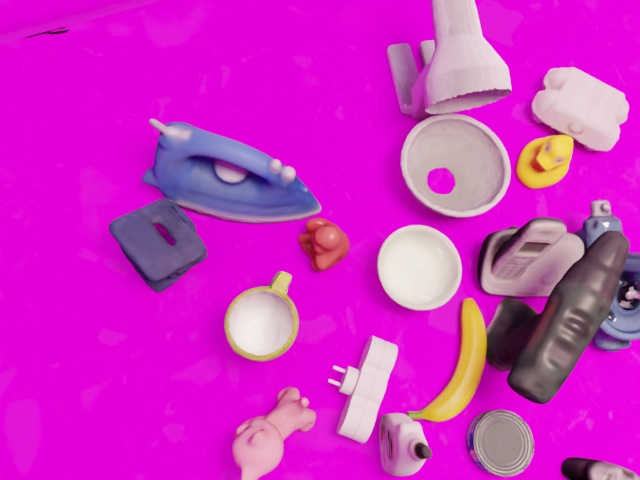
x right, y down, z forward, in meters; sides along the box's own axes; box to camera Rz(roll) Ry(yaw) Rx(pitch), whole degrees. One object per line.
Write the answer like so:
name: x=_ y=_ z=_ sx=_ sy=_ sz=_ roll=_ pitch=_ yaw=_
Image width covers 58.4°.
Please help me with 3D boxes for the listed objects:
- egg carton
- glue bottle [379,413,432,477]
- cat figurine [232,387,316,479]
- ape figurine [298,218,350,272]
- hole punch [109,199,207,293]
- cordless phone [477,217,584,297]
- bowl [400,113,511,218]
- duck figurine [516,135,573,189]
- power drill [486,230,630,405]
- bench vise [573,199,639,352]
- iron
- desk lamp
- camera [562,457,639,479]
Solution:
egg carton: x=0.424 y=-0.213 z=0.937 sx=0.150 sy=0.069 sz=0.107 roll=28 pitch=72 yaw=2
glue bottle: x=0.107 y=0.253 z=0.702 sx=0.037 sy=0.173 sz=0.078 roll=-3 pitch=74 yaw=-8
cat figurine: x=-0.061 y=0.242 z=0.713 sx=0.128 sy=0.117 sz=0.067 roll=-40 pitch=82 yaw=-16
ape figurine: x=0.007 y=0.003 z=0.807 sx=0.076 sy=0.092 sz=0.078 roll=10 pitch=72 yaw=-4
hole punch: x=-0.217 y=0.000 z=0.779 sx=0.101 sy=0.091 sz=0.108 roll=-39 pitch=82 yaw=-16
cordless phone: x=0.311 y=0.018 z=0.793 sx=0.147 sy=0.185 sz=0.094 roll=0 pitch=73 yaw=-7
bowl: x=0.197 y=-0.103 z=0.872 sx=0.167 sy=0.074 sz=0.167 roll=2 pitch=73 yaw=-7
duck figurine: x=0.365 y=-0.135 z=0.898 sx=0.105 sy=0.086 sz=0.077 roll=-39 pitch=82 yaw=-16
power drill: x=0.297 y=0.106 z=0.753 sx=0.075 sy=0.208 sz=0.230 roll=31 pitch=72 yaw=3
bench vise: x=0.412 y=0.041 z=0.781 sx=0.121 sy=0.219 sz=0.207 roll=-24 pitch=78 yaw=-13
iron: x=-0.115 y=-0.100 z=0.796 sx=0.258 sy=0.141 sz=0.119 roll=15 pitch=72 yaw=-2
desk lamp: x=0.182 y=-0.260 z=0.844 sx=0.118 sy=0.213 sz=0.203 roll=-10 pitch=75 yaw=-10
camera: x=0.332 y=0.349 z=0.741 sx=0.137 sy=0.100 sz=0.143 roll=21 pitch=72 yaw=-1
